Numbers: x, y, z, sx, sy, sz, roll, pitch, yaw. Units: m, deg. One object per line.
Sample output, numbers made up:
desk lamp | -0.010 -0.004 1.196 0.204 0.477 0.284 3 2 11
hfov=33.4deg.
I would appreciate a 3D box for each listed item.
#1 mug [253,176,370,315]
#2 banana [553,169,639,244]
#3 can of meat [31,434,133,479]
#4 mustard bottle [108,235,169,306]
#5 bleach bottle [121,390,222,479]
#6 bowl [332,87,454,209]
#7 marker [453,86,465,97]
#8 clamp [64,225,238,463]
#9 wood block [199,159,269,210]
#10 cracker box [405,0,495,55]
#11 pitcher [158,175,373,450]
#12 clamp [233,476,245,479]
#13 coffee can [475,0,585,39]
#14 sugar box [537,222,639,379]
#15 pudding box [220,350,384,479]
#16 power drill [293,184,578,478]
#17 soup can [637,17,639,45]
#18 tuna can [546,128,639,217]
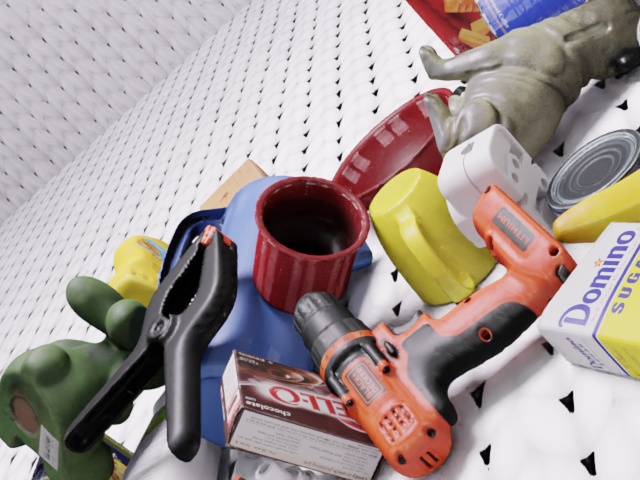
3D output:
mug | -0.006 0.001 0.882 0.117 0.093 0.082 -51 -18 -40
banana | 0.242 -0.063 0.728 0.198 0.070 0.037 -53 -23 -5
can of meat | -0.218 0.227 0.994 0.057 0.102 0.084 -42 21 22
mustard bottle | -0.178 0.043 1.134 0.058 0.096 0.191 -43 19 8
bleach bottle | -0.124 0.184 0.955 0.103 0.068 0.250 -37 18 25
bowl | 0.087 -0.079 1.077 0.162 0.055 0.162 -38 20 17
marker | 0.162 -0.142 1.110 0.020 0.020 0.121 -43 20 5
clamp | -0.125 0.084 0.857 0.165 0.036 0.210 -15 47 42
wood block | -0.066 -0.013 1.197 0.091 0.090 0.206 -44 19 3
cracker box | 0.196 -0.315 1.179 0.214 0.164 0.072 -36 23 24
pitcher | -0.060 0.062 0.958 0.149 0.145 0.242 -24 31 32
clamp | -0.070 0.239 0.769 0.120 0.039 0.171 -36 15 9
coffee can | 0.238 -0.253 1.059 0.140 0.102 0.102 -34 22 28
sugar box | 0.209 0.036 0.614 0.093 0.048 0.176 -50 21 -14
pudding box | -0.014 0.128 0.774 0.090 0.113 0.039 -114 42 -70
power drill | 0.080 0.050 0.754 0.188 0.057 0.185 -44 44 4
soup can | 0.285 -0.149 0.804 0.068 0.068 0.102 -39 19 15
tuna can | 0.210 -0.042 0.786 0.086 0.033 0.086 -39 20 17
